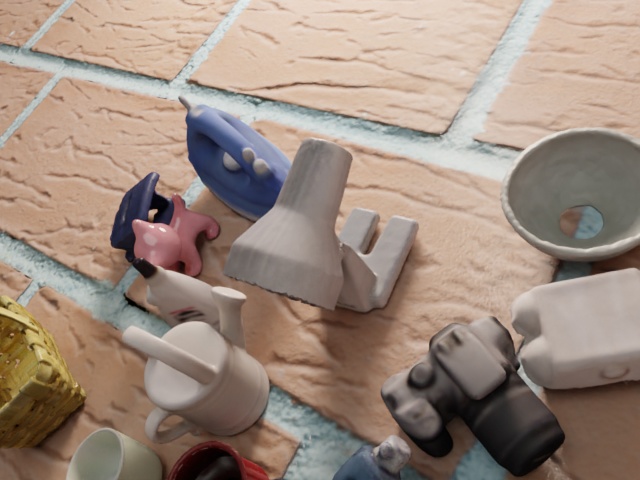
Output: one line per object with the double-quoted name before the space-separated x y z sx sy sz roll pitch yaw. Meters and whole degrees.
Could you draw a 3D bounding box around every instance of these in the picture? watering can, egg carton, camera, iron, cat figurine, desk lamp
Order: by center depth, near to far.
"camera" 0.149 0.158 0.546 0.143 0.101 0.136 -37 52 -2
"egg carton" 0.269 0.089 0.559 0.150 0.070 0.107 -14 55 15
"watering can" -0.138 0.134 0.627 0.100 0.195 0.173 -3 58 22
"desk lamp" 0.006 0.002 0.638 0.117 0.214 0.203 14 66 30
"cat figurine" -0.210 -0.004 0.797 0.067 0.118 0.128 3 61 26
"iron" -0.108 -0.114 0.809 0.119 0.142 0.257 -45 53 -9

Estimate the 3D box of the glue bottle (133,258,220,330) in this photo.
"glue bottle" -0.174 0.068 0.699 0.078 0.174 0.037 -21 53 10

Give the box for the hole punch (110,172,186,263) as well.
"hole punch" -0.270 -0.035 0.860 0.101 0.091 0.108 -9 56 18

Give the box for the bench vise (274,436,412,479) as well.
"bench vise" -0.022 0.236 0.494 0.121 0.220 0.207 24 71 34

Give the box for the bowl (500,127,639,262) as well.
"bowl" 0.289 -0.038 0.629 0.167 0.075 0.167 -11 55 17
